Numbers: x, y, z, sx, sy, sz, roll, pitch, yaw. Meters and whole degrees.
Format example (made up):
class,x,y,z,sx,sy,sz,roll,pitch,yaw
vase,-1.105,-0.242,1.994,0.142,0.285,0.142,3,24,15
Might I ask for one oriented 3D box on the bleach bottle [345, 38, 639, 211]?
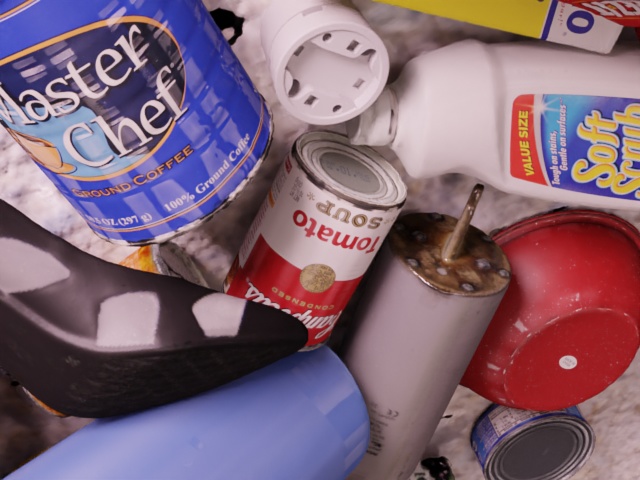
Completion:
class,x,y,z,sx,sy,sz,roll,pitch,yaw
bleach bottle,0.136,-0.059,0.579,0.250,0.068,0.103,-1,129,-15

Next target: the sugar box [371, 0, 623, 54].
class,x,y,z,sx,sy,sz,roll,pitch,yaw
sugar box,0.077,-0.148,0.491,0.176,0.048,0.093,7,124,-22

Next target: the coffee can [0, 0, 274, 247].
class,x,y,z,sx,sy,sz,roll,pitch,yaw
coffee can,-0.095,-0.080,0.453,0.103,0.103,0.140,-28,132,6

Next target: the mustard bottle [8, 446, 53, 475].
class,x,y,z,sx,sy,sz,roll,pitch,yaw
mustard bottle,-0.168,0.181,0.681,0.096,0.058,0.192,31,114,-36

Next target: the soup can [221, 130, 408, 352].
class,x,y,z,sx,sy,sz,roll,pitch,yaw
soup can,-0.004,0.001,0.577,0.068,0.068,0.102,12,124,-27

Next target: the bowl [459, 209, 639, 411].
class,x,y,z,sx,sy,sz,roll,pitch,yaw
bowl,0.151,0.059,0.688,0.162,0.055,0.162,-9,131,-11

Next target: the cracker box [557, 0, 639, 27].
class,x,y,z,sx,sy,sz,roll,pitch,yaw
cracker box,0.079,-0.188,0.401,0.213,0.072,0.164,12,98,-26

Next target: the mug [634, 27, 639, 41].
class,x,y,z,sx,sy,sz,roll,pitch,yaw
mug,0.213,-0.131,0.524,0.093,0.117,0.082,35,149,2

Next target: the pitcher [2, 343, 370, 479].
class,x,y,z,sx,sy,sz,roll,pitch,yaw
pitcher,-0.077,0.151,0.566,0.242,0.145,0.149,-35,119,-39

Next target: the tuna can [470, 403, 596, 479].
class,x,y,z,sx,sy,sz,roll,pitch,yaw
tuna can,0.154,0.146,0.777,0.086,0.034,0.086,-9,131,-11
